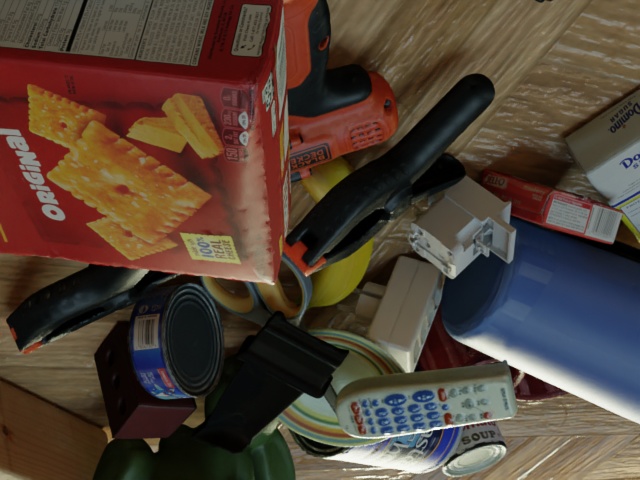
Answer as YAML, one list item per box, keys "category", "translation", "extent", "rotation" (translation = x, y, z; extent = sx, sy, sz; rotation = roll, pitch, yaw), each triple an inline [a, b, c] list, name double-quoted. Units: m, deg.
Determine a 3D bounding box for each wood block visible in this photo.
- category: "wood block"
  translation: [-0.260, 0.183, 0.870]
  extent: [0.090, 0.091, 0.206]
  rotation: [-28, 146, 11]

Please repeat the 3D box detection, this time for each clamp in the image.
- category: "clamp"
  translation: [0.047, -0.032, 0.719]
  extent: [0.171, 0.039, 0.120]
  rotation: [-38, 156, -10]
- category: "clamp"
  translation: [-0.130, 0.025, 0.737]
  extent: [0.210, 0.036, 0.164]
  rotation: [-29, 172, 31]

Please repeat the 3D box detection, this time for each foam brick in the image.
- category: "foam brick"
  translation: [-0.139, 0.112, 0.843]
  extent: [0.051, 0.078, 0.053]
  rotation: [7, 139, -37]

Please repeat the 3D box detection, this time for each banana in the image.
- category: "banana"
  translation: [0.009, -0.005, 0.779]
  extent: [0.069, 0.037, 0.198]
  rotation: [-30, 148, -25]

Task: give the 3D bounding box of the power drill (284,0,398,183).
- category: "power drill"
  translation: [-0.051, -0.096, 0.612]
  extent: [0.184, 0.057, 0.187]
  rotation: [-19, 149, -2]

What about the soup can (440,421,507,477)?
- category: "soup can"
  translation: [0.135, 0.173, 1.054]
  extent: [0.068, 0.102, 0.068]
  rotation: [-14, 147, -10]

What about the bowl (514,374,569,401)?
- category: "bowl"
  translation: [0.239, 0.092, 1.035]
  extent: [0.162, 0.055, 0.162]
  rotation: [-14, 147, -10]

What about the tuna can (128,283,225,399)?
- category: "tuna can"
  translation: [-0.107, 0.076, 0.799]
  extent: [0.034, 0.086, 0.086]
  rotation: [-8, 153, 24]

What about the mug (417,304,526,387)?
- category: "mug"
  translation: [0.126, 0.091, 0.949]
  extent: [0.093, 0.081, 0.117]
  rotation: [-16, 147, -7]

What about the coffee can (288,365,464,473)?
- category: "coffee can"
  translation: [0.052, 0.158, 0.988]
  extent: [0.103, 0.103, 0.140]
  rotation: [-40, 142, 27]

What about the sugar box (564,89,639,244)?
- category: "sugar box"
  translation: [0.269, -0.055, 0.848]
  extent: [0.093, 0.048, 0.176]
  rotation: [-33, 142, 16]

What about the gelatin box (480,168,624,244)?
- category: "gelatin box"
  translation: [0.174, -0.027, 0.814]
  extent: [0.089, 0.073, 0.030]
  rotation: [12, 98, -37]

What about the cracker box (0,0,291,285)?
- category: "cracker box"
  translation: [-0.124, -0.055, 0.546]
  extent: [0.214, 0.072, 0.164]
  rotation: [6, 145, 4]

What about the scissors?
- category: "scissors"
  translation: [-0.035, 0.074, 0.829]
  extent: [0.096, 0.016, 0.202]
  rotation: [7, 135, 19]

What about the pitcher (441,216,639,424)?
- category: "pitcher"
  translation: [0.226, 0.062, 0.881]
  extent: [0.242, 0.149, 0.145]
  rotation: [22, 90, -17]

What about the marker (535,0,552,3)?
- category: "marker"
  translation: [0.157, -0.187, 0.621]
  extent: [0.020, 0.020, 0.121]
  rotation: [0, 142, -29]
